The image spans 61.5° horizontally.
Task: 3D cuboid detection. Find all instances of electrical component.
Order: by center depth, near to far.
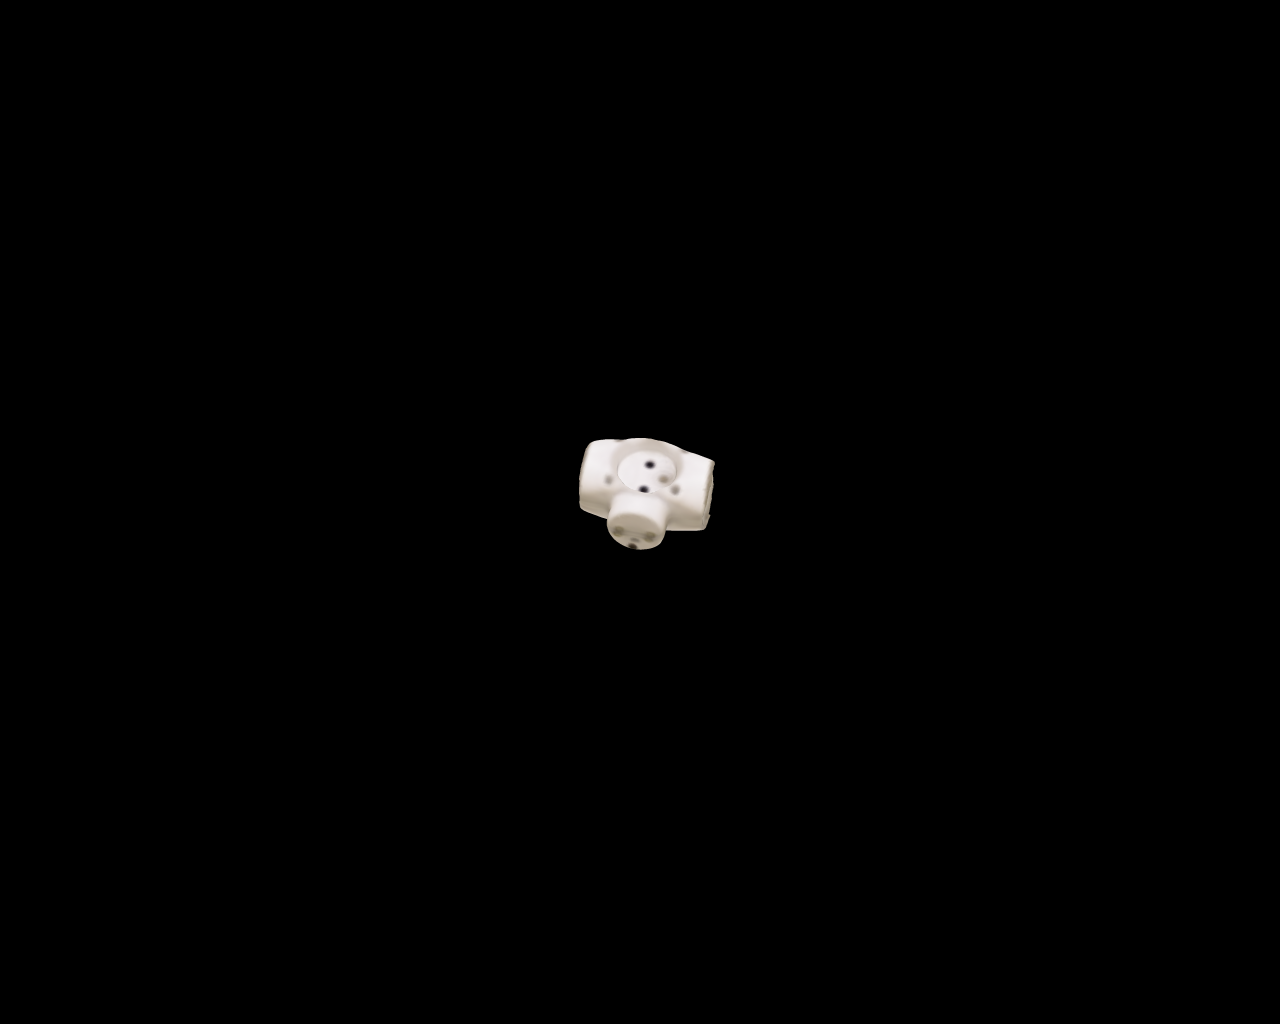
[{"bbox_3d":[0.001,-0.003,0.650,0.077,0.079,0.044,10,-36,8],"label":"electrical component"}]
